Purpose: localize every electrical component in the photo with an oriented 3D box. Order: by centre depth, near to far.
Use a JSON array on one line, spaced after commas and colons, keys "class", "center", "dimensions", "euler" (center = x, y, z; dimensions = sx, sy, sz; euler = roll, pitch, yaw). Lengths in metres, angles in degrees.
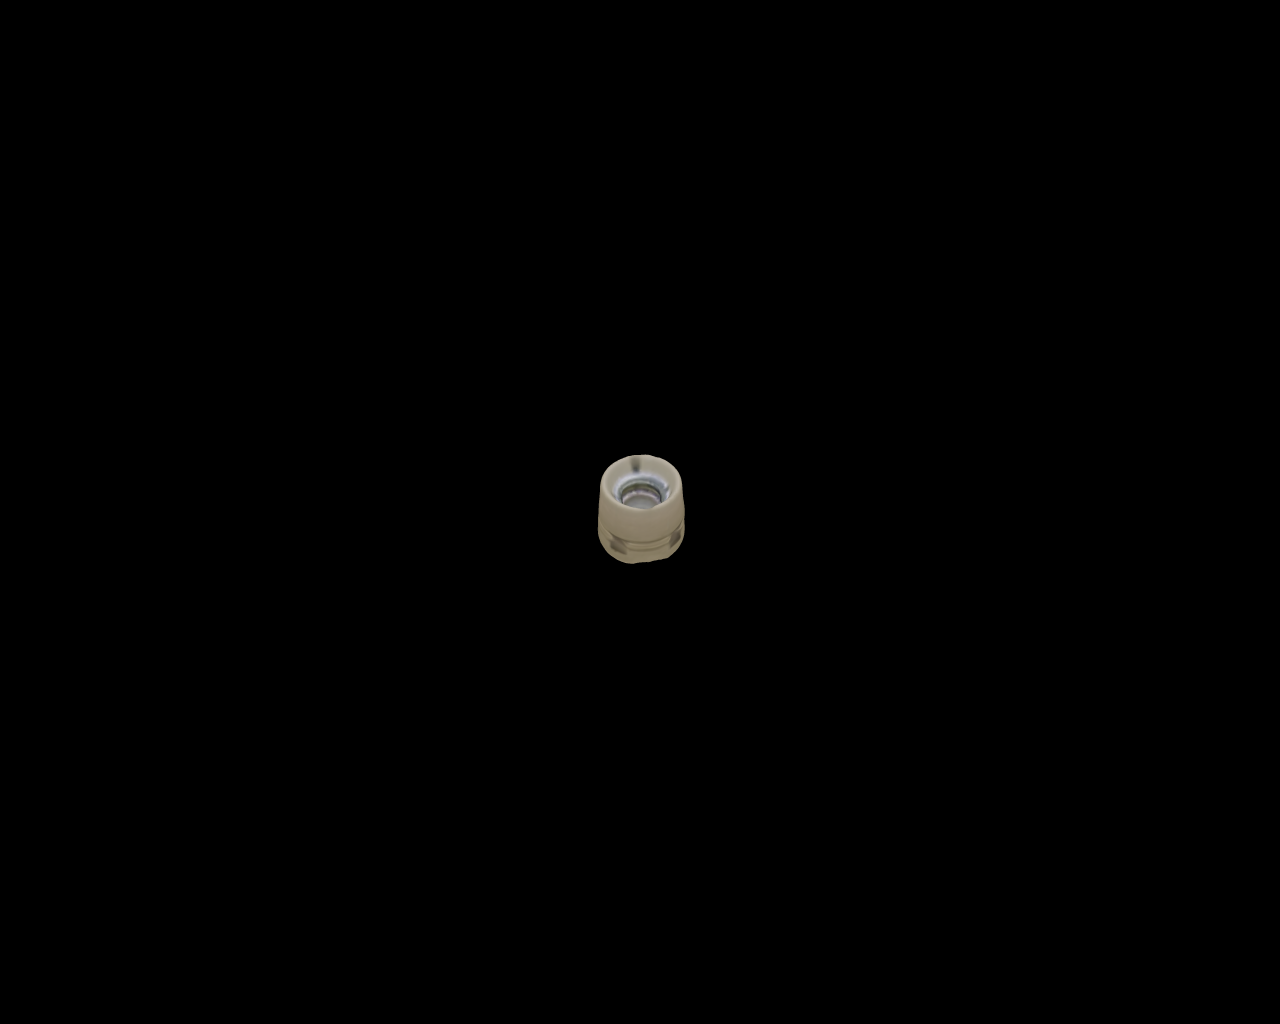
[{"class": "electrical component", "center": [0.001, -0.003, 0.650], "dimensions": [0.055, 0.055, 0.047], "euler": [0, -43, 0]}]
